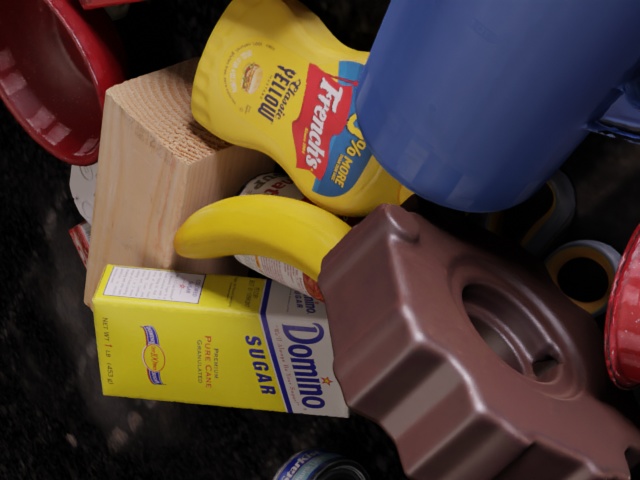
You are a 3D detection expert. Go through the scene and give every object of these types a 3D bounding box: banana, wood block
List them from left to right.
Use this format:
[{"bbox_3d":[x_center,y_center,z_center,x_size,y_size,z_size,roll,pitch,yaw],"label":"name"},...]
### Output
[{"bbox_3d":[-0.104,-0.017,0.775,0.090,0.090,0.206,41,138,24],"label":"wood block"},{"bbox_3d":[-0.021,0.009,0.633,0.198,0.037,0.070,27,103,40],"label":"banana"}]

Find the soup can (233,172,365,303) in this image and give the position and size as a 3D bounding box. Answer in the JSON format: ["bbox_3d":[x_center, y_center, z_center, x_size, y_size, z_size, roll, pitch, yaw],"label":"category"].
[{"bbox_3d":[-0.005,0.001,0.691,0.102,0.068,0.068,24,128,40],"label":"soup can"}]

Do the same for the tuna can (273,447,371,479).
[{"bbox_3d":[0.001,0.199,0.789,0.034,0.085,0.086,8,117,45],"label":"tuna can"}]

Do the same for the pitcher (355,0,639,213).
[{"bbox_3d":[0.108,-0.112,0.448,0.243,0.145,0.149,118,161,-51],"label":"pitcher"}]

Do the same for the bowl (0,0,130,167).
[{"bbox_3d":[-0.192,-0.138,0.795,0.162,0.055,0.162,32,142,29],"label":"bowl"}]

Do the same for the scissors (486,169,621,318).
[{"bbox_3d":[0.113,0.045,0.624,0.096,0.016,0.202,40,137,26],"label":"scissors"}]

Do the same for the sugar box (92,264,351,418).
[{"bbox_3d":[-0.062,0.071,0.734,0.176,0.048,0.093,6,128,5],"label":"sugar box"}]

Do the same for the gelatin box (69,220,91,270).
[{"bbox_3d":[-0.184,0.025,0.924,0.089,0.030,0.073,67,161,-5],"label":"gelatin box"}]

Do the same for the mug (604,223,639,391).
[{"bbox_3d":[0.190,0.041,0.485,0.082,0.093,0.117,16,154,38],"label":"mug"}]

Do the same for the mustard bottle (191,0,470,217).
[{"bbox_3d":[0.012,-0.069,0.630,0.192,0.058,0.096,36,109,26],"label":"mustard bottle"}]

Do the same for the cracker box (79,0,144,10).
[{"bbox_3d":[-0.089,-0.233,0.644,0.214,0.072,0.164,6,116,47],"label":"cracker box"}]
